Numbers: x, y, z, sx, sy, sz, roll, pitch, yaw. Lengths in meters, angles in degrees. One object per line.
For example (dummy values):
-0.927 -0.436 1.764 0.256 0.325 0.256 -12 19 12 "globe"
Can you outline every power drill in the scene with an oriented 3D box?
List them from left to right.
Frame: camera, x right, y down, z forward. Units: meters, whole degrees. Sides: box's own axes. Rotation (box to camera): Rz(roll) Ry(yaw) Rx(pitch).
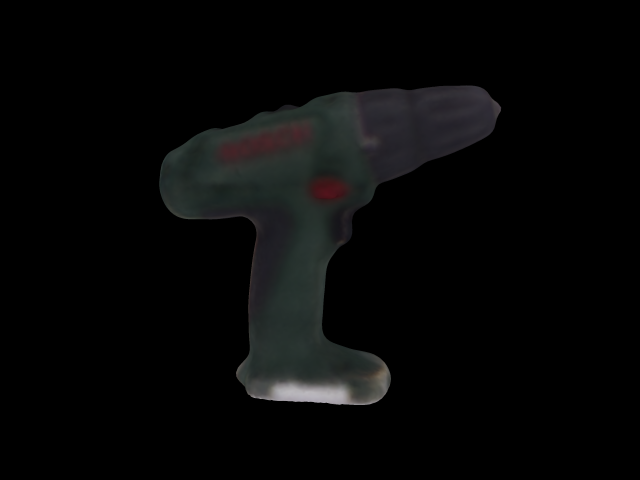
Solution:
0.004 0.001 0.400 0.229 0.208 0.076 1 7 9 "power drill"
